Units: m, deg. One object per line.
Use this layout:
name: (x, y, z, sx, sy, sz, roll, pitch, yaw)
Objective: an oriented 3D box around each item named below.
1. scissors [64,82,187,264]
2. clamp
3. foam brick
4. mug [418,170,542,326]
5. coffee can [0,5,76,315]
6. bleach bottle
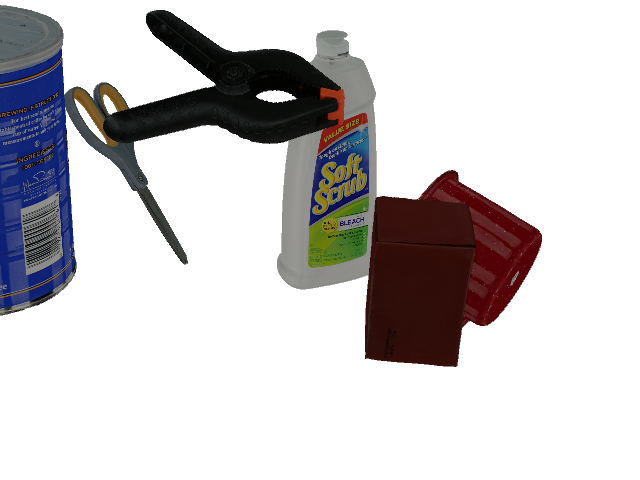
scissors: (-0.182, -0.076, 1.062, 0.016, 0.201, 0.096, -24, 27, 25)
clamp: (-0.067, -0.119, 0.783, 0.171, 0.120, 0.039, 4, -26, -1)
foam brick: (0.052, 0.022, 0.579, 0.053, 0.078, 0.051, 5, 31, 1)
mug: (0.100, 0.019, 0.774, 0.081, 0.117, 0.093, 33, -4, 19)
coffee can: (-0.186, -0.044, 0.571, 0.103, 0.140, 0.103, 3, 28, -2)
bleach bottle: (0.005, -0.080, 1.053, 0.102, 0.251, 0.068, -11, 29, -19)
